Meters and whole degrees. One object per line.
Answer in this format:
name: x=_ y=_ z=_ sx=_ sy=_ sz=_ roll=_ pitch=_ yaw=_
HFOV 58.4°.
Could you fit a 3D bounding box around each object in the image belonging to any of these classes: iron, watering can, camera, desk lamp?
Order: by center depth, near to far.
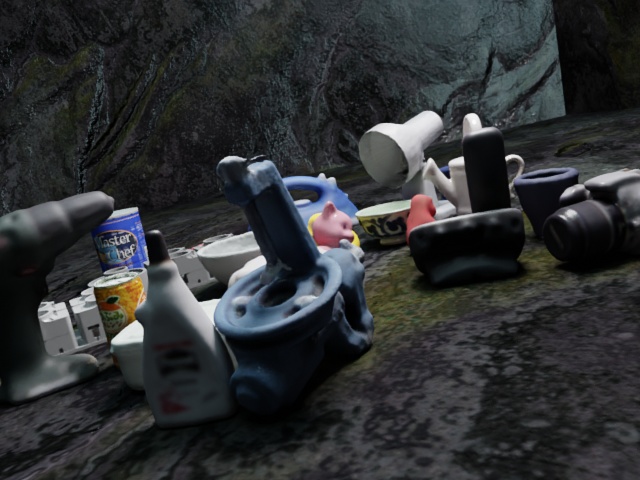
camera: x=0.343 y=-0.030 z=0.720 sx=0.137 sy=0.101 sz=0.143 roll=-15 pitch=12 yaw=-14
watering can: x=0.279 y=-0.131 z=1.044 sx=0.173 sy=0.194 sz=0.100 roll=-15 pitch=12 yaw=-14
desk lamp: x=0.188 y=-0.138 z=1.126 sx=0.204 sy=0.214 sz=0.117 roll=-20 pitch=14 yaw=-37
iron: x=-0.037 y=-0.078 z=1.248 sx=0.258 sy=0.141 sz=0.118 roll=-14 pitch=11 yaw=-10

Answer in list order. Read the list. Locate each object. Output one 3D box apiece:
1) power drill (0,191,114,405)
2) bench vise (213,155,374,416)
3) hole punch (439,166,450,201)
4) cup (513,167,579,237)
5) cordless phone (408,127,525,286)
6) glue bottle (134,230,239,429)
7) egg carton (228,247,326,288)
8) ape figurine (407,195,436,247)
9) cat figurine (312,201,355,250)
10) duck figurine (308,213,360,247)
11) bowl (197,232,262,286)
power drill: x=-0.329 y=0.068 z=0.655 sx=0.230 sy=0.208 sz=0.075 roll=-17 pitch=12 yaw=-24
bench vise: x=-0.032 y=0.023 z=0.540 sx=0.121 sy=0.220 sz=0.208 roll=-9 pitch=12 yaw=16
hole punch: x=0.310 y=-0.126 z=1.252 sx=0.108 sy=0.091 sz=0.101 roll=-4 pitch=14 yaw=36
cup: x=0.348 y=-0.057 z=0.864 sx=0.091 sy=0.095 sz=0.118 roll=-3 pitch=14 yaw=36
cordless phone: x=0.182 y=-0.044 z=0.737 sx=0.147 sy=0.185 sz=0.094 roll=-11 pitch=11 yaw=4
glue bottle: x=-0.124 y=0.075 z=0.495 sx=0.078 sy=0.173 sz=0.037 roll=-12 pitch=11 yaw=2
egg carton: x=-0.046 y=0.058 z=0.767 sx=0.150 sy=0.069 sz=0.107 roll=-9 pitch=12 yaw=15
ape figurine: x=0.168 y=-0.028 z=0.913 sx=0.076 sy=0.092 sz=0.077 roll=-17 pitch=12 yaw=-23
cat figurine: x=0.008 y=0.003 z=0.860 sx=0.067 sy=0.118 sz=0.128 roll=-2 pitch=15 yaw=42
duck figurine: x=0.013 y=-0.005 z=0.976 sx=0.104 sy=0.086 sz=0.077 roll=-14 pitch=11 yaw=-10
bowl: x=-0.111 y=0.035 z=0.936 sx=0.167 sy=0.075 sz=0.167 roll=-11 pitch=11 yaw=3
